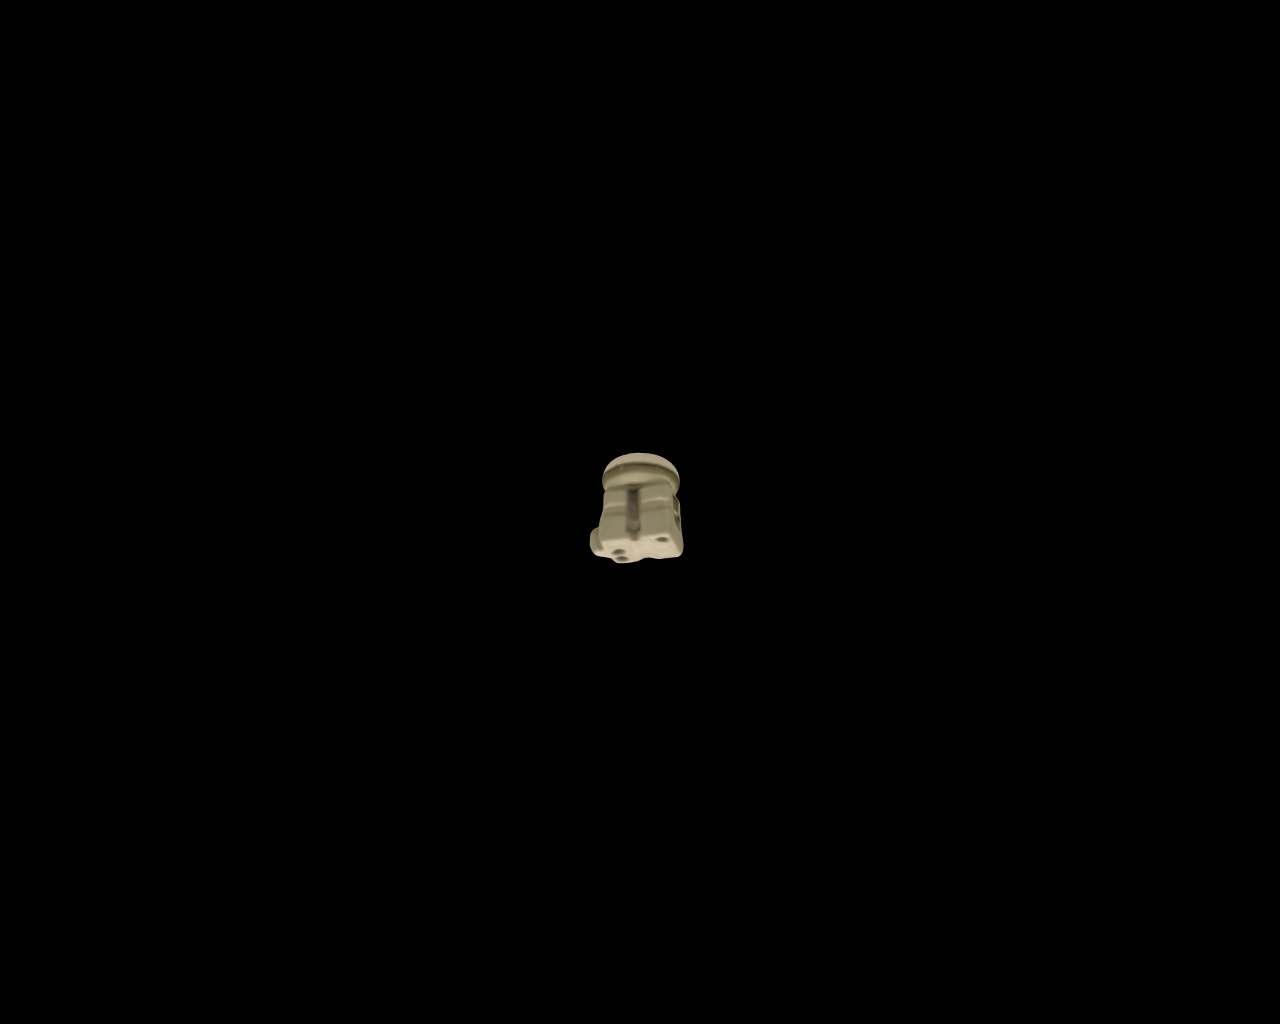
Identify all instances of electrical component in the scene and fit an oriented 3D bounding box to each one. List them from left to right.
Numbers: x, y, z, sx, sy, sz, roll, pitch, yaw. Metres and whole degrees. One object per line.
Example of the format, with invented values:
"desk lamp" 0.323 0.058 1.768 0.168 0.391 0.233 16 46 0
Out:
"electrical component" 0.001 -0.003 0.650 0.066 0.055 0.048 -6 -28 12
